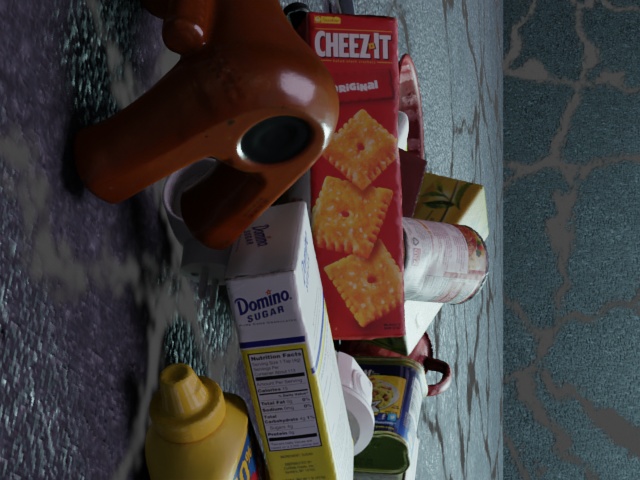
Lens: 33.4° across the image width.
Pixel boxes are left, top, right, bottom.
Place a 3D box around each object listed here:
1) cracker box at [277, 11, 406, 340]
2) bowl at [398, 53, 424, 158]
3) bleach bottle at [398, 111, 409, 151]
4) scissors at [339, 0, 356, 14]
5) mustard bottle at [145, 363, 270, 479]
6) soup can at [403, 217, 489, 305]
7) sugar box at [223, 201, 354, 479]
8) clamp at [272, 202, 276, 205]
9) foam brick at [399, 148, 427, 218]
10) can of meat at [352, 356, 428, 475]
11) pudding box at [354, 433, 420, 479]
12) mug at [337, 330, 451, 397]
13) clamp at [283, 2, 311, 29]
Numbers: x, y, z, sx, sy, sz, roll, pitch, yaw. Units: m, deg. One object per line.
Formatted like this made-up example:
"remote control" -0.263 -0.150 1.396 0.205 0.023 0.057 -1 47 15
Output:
"cracker box" 0.009 -0.036 0.765 0.164 0.072 0.214 157 -67 -77
"bowl" 0.077 -0.126 1.197 0.162 0.055 0.162 -2 90 -75
"bleach bottle" 0.066 -0.004 1.126 0.102 0.068 0.251 -66 153 -54
"scissors" 0.033 -0.200 1.042 0.201 0.016 0.096 -88 164 -71
"mustard bottle" -0.059 0.146 0.620 0.096 0.058 0.191 -76 158 -51
"soup can" 0.079 0.016 0.861 0.102 0.069 0.068 7 80 -43
"sugar box" -0.015 0.076 0.628 0.093 0.048 0.176 -83 161 -65
"clamp" -0.046 -0.060 0.742 0.120 0.039 0.171 -64 157 -64
"foam brick" 0.054 -0.037 0.926 0.053 0.051 0.078 118 -8 -55
"can of meat" 0.034 0.147 0.901 0.084 0.102 0.057 -73 156 -47
"pudding box" 0.034 0.202 0.913 0.113 0.090 0.039 -75 157 -50
"mug" 0.065 0.123 1.002 0.081 0.117 0.093 -55 152 -59
"clamp" 0.015 -0.120 0.968 0.210 0.036 0.164 -14 92 -79
